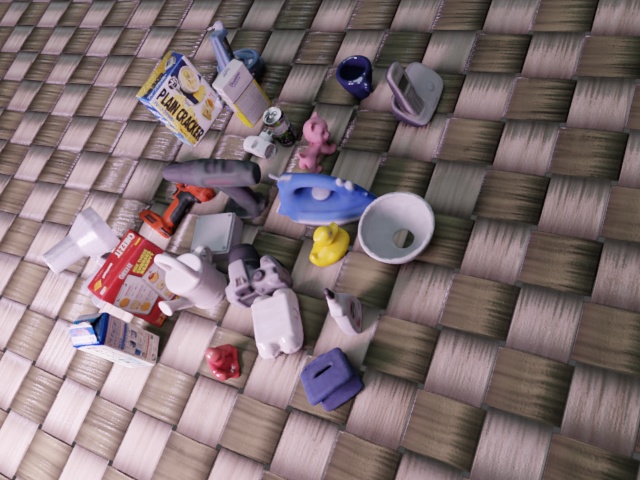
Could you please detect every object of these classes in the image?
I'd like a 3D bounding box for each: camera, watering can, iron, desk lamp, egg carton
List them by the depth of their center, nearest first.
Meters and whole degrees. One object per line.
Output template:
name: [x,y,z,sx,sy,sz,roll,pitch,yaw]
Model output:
egg carton: [-0.091,0.181,1.246,0.107,0.070,0.150,-21,59,13]
iron: [0.013,-0.112,1.303,0.257,0.142,0.119,3,67,25]
watering can: [-0.304,0.089,1.310,0.100,0.195,0.173,-7,63,21]
camera: [-0.156,0.067,1.313,0.143,0.101,0.136,-25,58,11]
desk lamp: [-0.570,0.041,1.438,0.117,0.214,0.203,37,83,33]

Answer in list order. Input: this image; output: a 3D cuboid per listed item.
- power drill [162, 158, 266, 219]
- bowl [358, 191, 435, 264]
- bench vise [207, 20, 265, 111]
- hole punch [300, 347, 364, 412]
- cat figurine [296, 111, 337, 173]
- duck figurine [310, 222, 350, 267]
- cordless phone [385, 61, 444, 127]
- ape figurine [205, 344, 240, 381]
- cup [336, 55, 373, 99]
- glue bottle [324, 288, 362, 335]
power drill: [-0.231,-0.127,1.377,0.229,0.209,0.075,-6,63,21]
bowl: [0.170,-0.016,1.227,0.167,0.075,0.167,-10,62,19]
bench vise: [-0.233,-0.461,1.537,0.121,0.220,0.207,-6,63,21]
hole punch: [0.015,0.274,1.141,0.108,0.091,0.101,-37,57,3]
cat figurine: [-0.017,-0.242,1.395,0.067,0.118,0.128,26,78,31]
duck figurine: [0.012,0.005,1.279,0.104,0.086,0.077,-48,57,-4]
cordless phone: [0.210,-0.364,1.316,0.093,0.185,0.148,13,71,28]
ape figurine: [-0.218,0.261,1.248,0.076,0.092,0.078,22,76,31]
cup: [0.103,-0.392,1.431,0.091,0.095,0.117,-37,57,3]
glue bottle: [0.042,0.133,1.150,0.037,0.174,0.078,-11,62,19]
